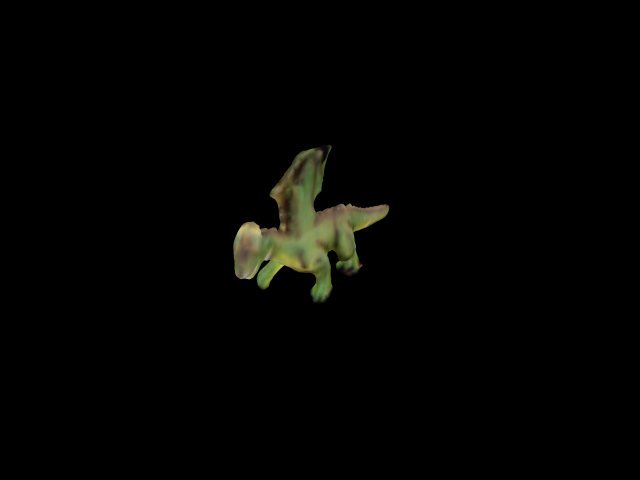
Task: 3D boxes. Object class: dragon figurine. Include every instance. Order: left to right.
[{"bbox_3d":[0.003,-0.043,0.850,0.123,0.237,0.417,25,46,27],"label":"dragon figurine"}]
